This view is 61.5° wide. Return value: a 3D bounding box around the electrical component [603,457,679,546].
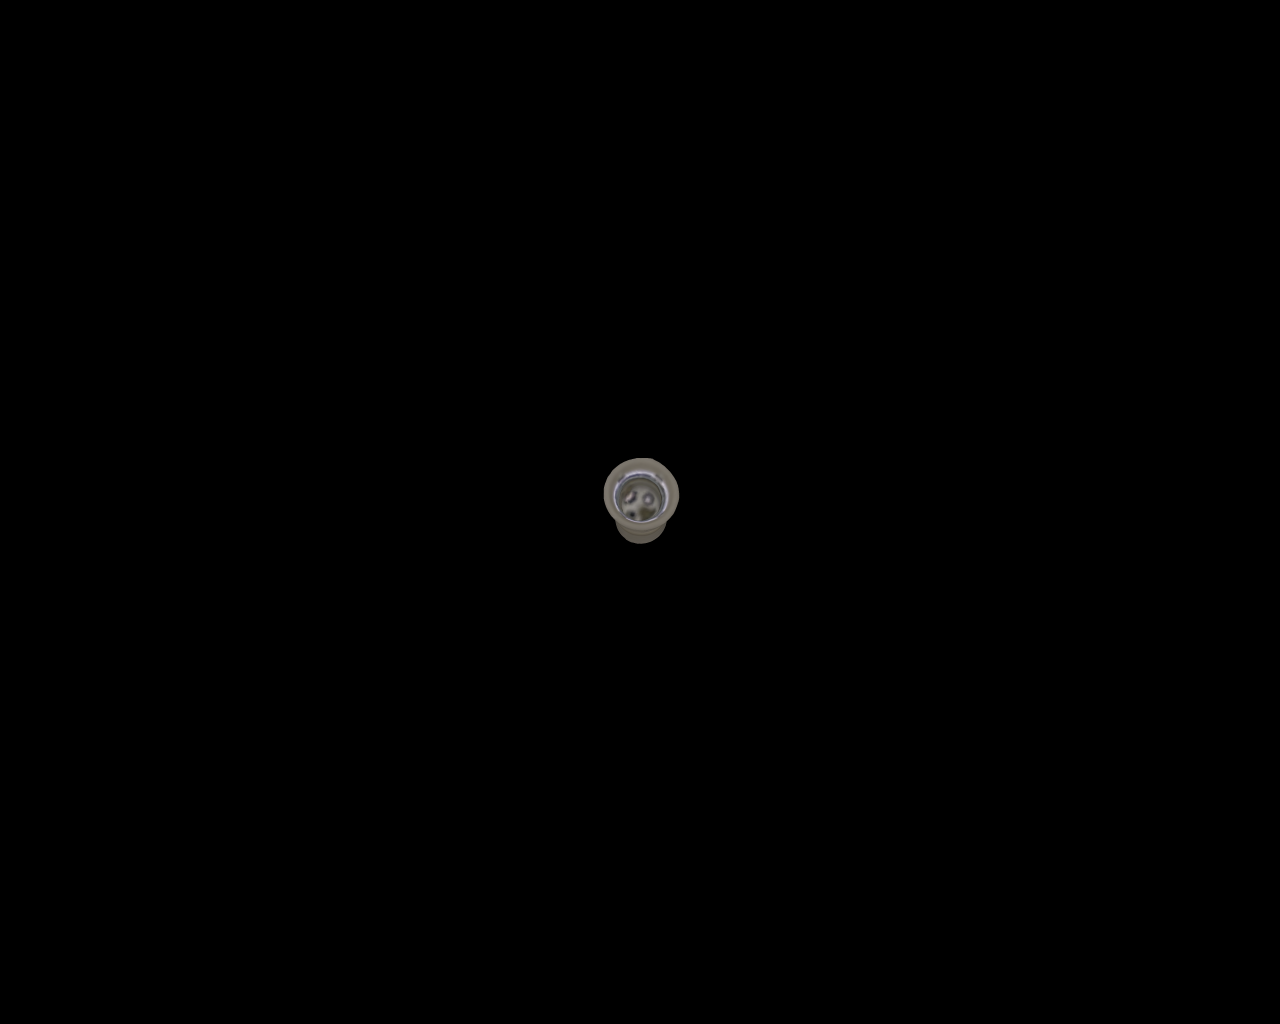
[{"bbox_3d":[0.001,-0.003,0.650,0.044,0.044,0.065,0,-15,0],"label":"electrical component"}]
